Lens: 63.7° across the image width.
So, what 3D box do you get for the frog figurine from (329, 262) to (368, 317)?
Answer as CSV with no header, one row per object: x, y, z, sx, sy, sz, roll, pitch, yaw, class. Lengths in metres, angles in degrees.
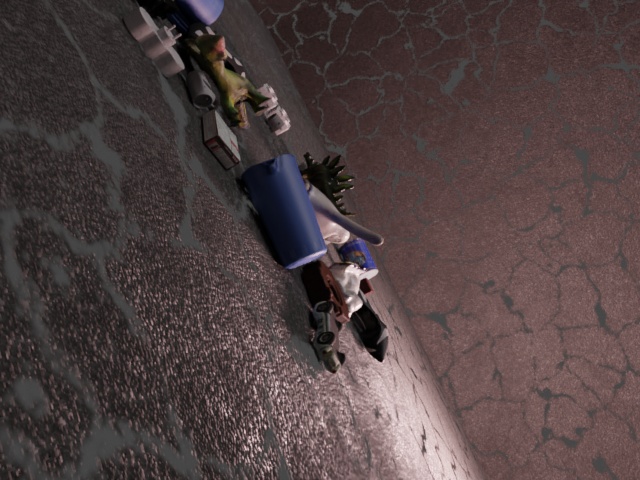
0.071,0.147,1.499,0.136,0.123,0.161,49,52,-71,frog figurine

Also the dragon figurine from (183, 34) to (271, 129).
-0.243,-0.397,1.271,0.242,0.123,0.410,53,-9,-8,dragon figurine

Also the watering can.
0.004,-0.067,1.330,0.221,0.105,0.348,45,-19,-26,watering can
